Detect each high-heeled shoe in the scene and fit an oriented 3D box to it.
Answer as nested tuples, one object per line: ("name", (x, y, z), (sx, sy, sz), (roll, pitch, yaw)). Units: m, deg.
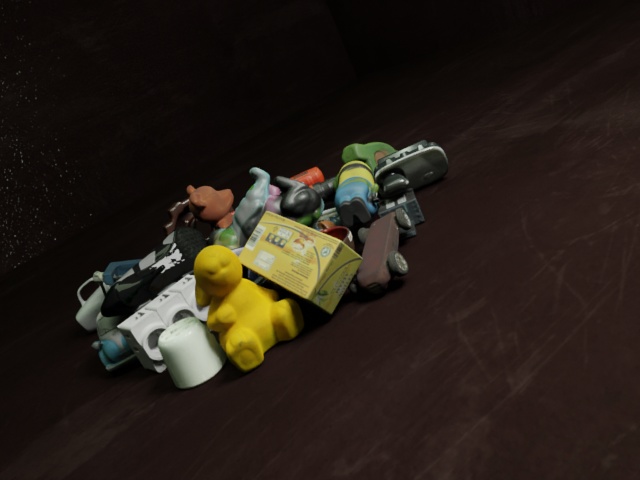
("high-heeled shoe", (-0.295, 0.058, 0.979), (0.145, 0.086, 0.249), (-37, 6, 16))

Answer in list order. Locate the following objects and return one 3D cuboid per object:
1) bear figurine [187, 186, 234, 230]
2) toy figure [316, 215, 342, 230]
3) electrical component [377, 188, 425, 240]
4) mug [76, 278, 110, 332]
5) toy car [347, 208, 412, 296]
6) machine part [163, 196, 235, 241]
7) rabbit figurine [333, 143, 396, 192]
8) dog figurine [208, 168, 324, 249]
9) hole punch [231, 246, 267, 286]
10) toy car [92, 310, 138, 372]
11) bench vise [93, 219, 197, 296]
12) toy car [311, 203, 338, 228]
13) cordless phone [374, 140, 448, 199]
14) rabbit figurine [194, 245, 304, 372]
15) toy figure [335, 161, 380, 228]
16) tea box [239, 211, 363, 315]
("bear figurine", (-0.187, -0.051, 1.144), (0.132, 0.195, 0.120), (-34, 21, -7))
("toy figure", (-0.003, -0.004, 1.014), (0.154, 0.057, 0.064), (-27, 26, -19))
("electrical component", (0.142, -0.043, 0.947), (0.075, 0.047, 0.119), (-21, 18, 16))
("mug", (-0.488, 0.143, 1.181), (0.107, 0.109, 0.081), (-42, 25, -4))
("toy car", (0.097, 0.018, 0.835), (0.089, 0.053, 0.202), (-31, 18, 26))
("machine part", (-0.274, -0.027, 1.251), (0.179, 0.179, 0.056), (-33, 18, -21))
("rabbit figurine", (0.097, -0.157, 1.208), (0.159, 0.121, 0.170), (-34, 5, -33))
("dog figurine", (-0.111, -0.013, 1.036), (0.192, 0.108, 0.219), (19, 78, 16))
("hole punch", (-0.132, 0.053, 0.928), (0.116, 0.092, 0.142), (-37, -5, -30))
("toy car", (-0.348, 0.154, 0.969), (0.109, 0.102, 0.162), (-25, 21, -2))
("bench vise", (-0.331, 0.060, 1.097), (0.241, 0.128, 0.224), (-3, 32, -3))
("toy car", (0.019, -0.052, 1.114), (0.202, 0.056, 0.073), (-17, 15, 20))
("cordless phone", (0.174, -0.129, 1.015), (0.147, 0.088, 0.184), (-22, 7, 9))
("rabbit figurine", (-0.122, 0.077, 0.777), (0.122, 0.173, 0.162), (-35, 25, -14))
("toy figure", (0.067, -0.085, 0.971), (0.082, 0.089, 0.180), (8, 22, 5))
("tea box", (-0.033, 0.030, 0.798), (0.170, 0.068, 0.098), (25, 81, 42))
